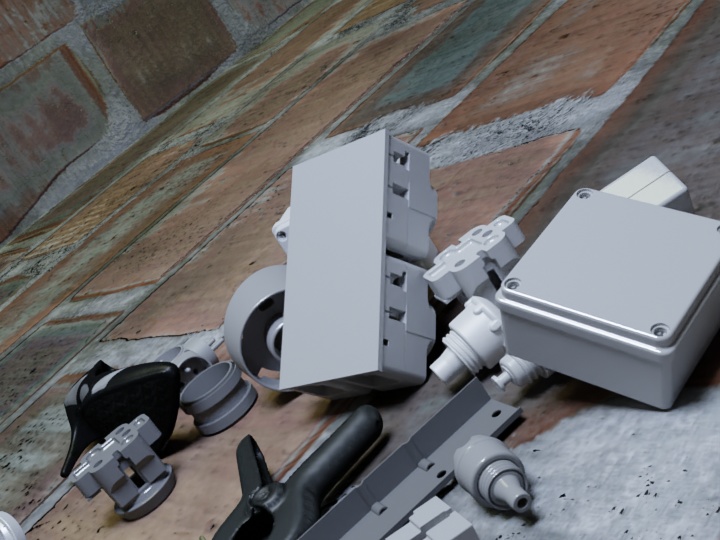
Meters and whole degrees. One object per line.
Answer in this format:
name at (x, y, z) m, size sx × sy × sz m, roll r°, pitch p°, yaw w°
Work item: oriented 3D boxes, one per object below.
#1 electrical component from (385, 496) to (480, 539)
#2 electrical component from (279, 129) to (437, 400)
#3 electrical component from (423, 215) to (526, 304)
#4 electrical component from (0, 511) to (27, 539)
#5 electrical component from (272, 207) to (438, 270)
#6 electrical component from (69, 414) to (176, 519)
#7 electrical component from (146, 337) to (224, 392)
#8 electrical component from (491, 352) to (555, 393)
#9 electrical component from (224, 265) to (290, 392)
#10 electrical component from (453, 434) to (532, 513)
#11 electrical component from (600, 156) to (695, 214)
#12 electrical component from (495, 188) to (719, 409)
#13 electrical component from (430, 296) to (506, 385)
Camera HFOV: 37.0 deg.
electrical component at (0.034, 0.155, 0.561) m, size 0.055 × 0.048 × 0.066 m, roll -31°, pitch 18°, yaw -14°
electrical component at (0.000, 0.000, 0.833) m, size 0.105 × 0.060 × 0.186 m, roll -16°, pitch 64°, yaw 43°
electrical component at (0.095, 0.006, 0.802) m, size 0.078 × 0.057 × 0.058 m, roll -37°, pitch 19°, yaw -8°
electrical component at (-0.317, 0.238, 0.902) m, size 0.058 × 0.078 × 0.057 m, roll -17°, pitch 4°, yaw 41°
electrical component at (-0.003, -0.024, 0.959) m, size 0.109 × 0.108 × 0.056 m, roll -26°, pitch 18°, yaw 23°
electrical component at (-0.189, 0.166, 0.883) m, size 0.078 × 0.057 × 0.058 m, roll -41°, pitch 20°, yaw -19°
electrical component at (-0.164, 0.092, 1.042) m, size 0.079 × 0.044 × 0.077 m, roll -44°, pitch 21°, yaw -29°
electrical component at (0.117, 0.049, 0.686) m, size 0.078 × 0.040 × 0.040 m, roll -38°, pitch 19°, yaw -9°
electrical component at (-0.064, 0.050, 0.900) m, size 0.099 × 0.099 × 0.064 m, roll -37°, pitch 25°, yaw -9°
electrical component at (0.077, 0.117, 0.598) m, size 0.035 × 0.035 × 0.061 m, roll -37°, pitch 22°, yaw -7°
electrical component at (0.199, -0.021, 0.697) m, size 0.047 × 0.065 × 0.076 m, roll -34°, pitch 48°, yaw 2°
electrical component at (0.153, 0.013, 0.631) m, size 0.109 × 0.056 × 0.108 m, roll 19°, pitch 50°, yaw 33°
electrical component at (0.076, 0.052, 0.743) m, size 0.062 × 0.048 × 0.048 m, roll -43°, pitch 19°, yaw -2°
